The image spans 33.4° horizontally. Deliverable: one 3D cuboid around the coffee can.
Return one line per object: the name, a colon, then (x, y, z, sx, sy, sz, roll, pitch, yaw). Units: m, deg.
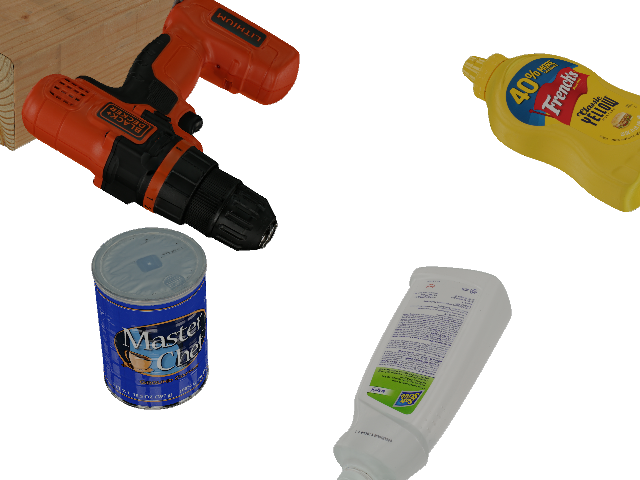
coffee can: (-0.157, 0.073, 1.000, 0.103, 0.140, 0.103, 2, 39, -2)

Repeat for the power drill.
power drill: (-0.085, -0.088, 0.745, 0.184, 0.057, 0.187, 31, 43, 2)

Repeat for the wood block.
wood block: (-0.227, -0.173, 0.949, 0.090, 0.091, 0.205, 29, 41, 20)

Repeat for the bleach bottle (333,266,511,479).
bleach bottle: (0.076, 0.126, 0.929, 0.103, 0.068, 0.250, 3, 40, 37)

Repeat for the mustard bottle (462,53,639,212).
mustard bottle: (0.195, -0.102, 0.863, 0.192, 0.096, 0.058, 34, -25, 30)
